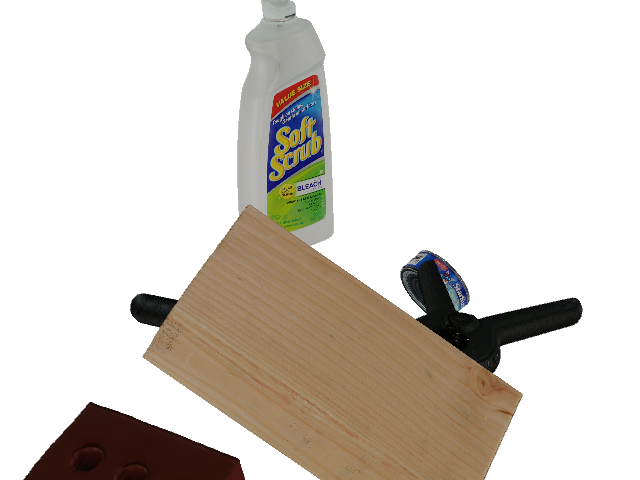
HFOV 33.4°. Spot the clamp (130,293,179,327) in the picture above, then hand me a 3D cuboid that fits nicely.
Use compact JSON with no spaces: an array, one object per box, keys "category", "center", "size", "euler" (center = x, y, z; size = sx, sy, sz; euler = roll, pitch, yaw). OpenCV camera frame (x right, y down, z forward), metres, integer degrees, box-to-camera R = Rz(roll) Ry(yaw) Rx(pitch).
[{"category":"clamp","center":[-0.062,0.068,0.907],"size":[0.172,0.039,0.120],"euler":[21,28,24]}]

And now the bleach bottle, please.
[{"category":"bleach bottle","center":[-0.041,-0.112,1.037],"size":[0.102,0.251,0.068],"euler":[-16,31,-22]}]

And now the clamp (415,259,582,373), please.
[{"category":"clamp","center":[0.119,0.080,0.962],"size":[0.165,0.036,0.209],"euler":[19,33,33]}]

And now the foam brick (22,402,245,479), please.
[{"category":"foam brick","center":[-0.074,0.112,0.440],"size":[0.078,0.051,0.053],"euler":[15,43,22]}]

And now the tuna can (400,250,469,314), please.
[{"category":"tuna can","center":[0.137,0.056,1.288],"size":[0.033,0.086,0.086],"euler":[-40,16,-20]}]

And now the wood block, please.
[{"category":"wood block","center":[0.006,0.084,0.664],"size":[0.206,0.090,0.090],"euler":[35,-33,-3]}]
